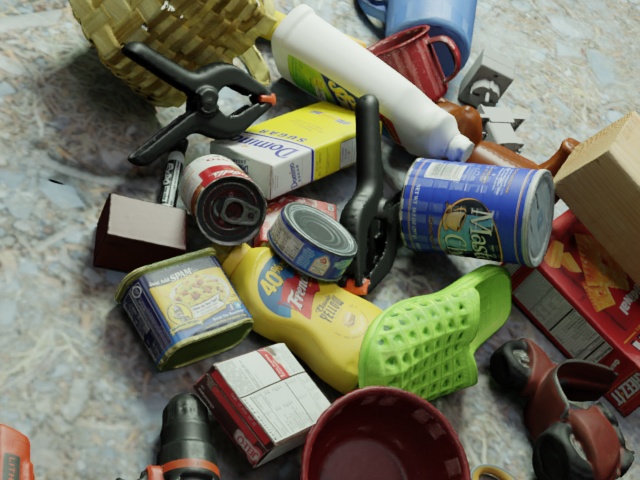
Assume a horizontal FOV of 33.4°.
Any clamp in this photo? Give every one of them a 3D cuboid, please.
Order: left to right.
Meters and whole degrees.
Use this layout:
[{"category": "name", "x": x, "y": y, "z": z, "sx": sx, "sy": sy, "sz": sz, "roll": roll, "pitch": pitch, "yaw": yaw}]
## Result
[{"category": "clamp", "x": -0.126, "y": -0.149, "z": 1.078, "sx": 0.171, "sy": 0.120, "sz": 0.039, "roll": -18, "pitch": 21, "yaw": -34}, {"category": "clamp", "x": 0.055, "y": -0.038, "z": 1.121, "sx": 0.164, "sy": 0.036, "sz": 0.209, "roll": 58, "pitch": 41, "yaw": -38}]

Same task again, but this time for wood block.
[{"category": "wood block", "x": 0.358, "y": -0.024, "z": 1.150, "sx": 0.206, "sy": 0.091, "sz": 0.090, "roll": 47, "pitch": 49, "yaw": -6}]

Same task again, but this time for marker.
[{"category": "marker", "x": -0.151, "y": -0.063, "z": 1.089, "sx": 0.020, "sy": 0.020, "sz": 0.121, "roll": 18, "pitch": 47, "yaw": -15}]

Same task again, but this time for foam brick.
[{"category": "foam brick", "x": -0.168, "y": -0.003, "z": 1.004, "sx": 0.078, "sy": 0.053, "sz": 0.051, "roll": 13, "pitch": 48, "yaw": -19}]

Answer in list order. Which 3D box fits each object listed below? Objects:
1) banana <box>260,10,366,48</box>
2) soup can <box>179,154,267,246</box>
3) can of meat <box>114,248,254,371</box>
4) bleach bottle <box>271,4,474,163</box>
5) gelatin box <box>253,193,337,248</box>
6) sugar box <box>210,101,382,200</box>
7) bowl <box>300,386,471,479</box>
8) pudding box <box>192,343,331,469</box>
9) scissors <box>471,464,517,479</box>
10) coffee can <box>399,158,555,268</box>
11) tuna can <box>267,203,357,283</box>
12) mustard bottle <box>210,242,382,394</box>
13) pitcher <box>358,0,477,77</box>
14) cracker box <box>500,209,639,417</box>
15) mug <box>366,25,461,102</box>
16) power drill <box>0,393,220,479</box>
[{"category": "banana", "x": -0.039, "y": -0.257, "z": 1.283, "sx": 0.197, "sy": 0.070, "sz": 0.037, "roll": 21, "pitch": 78, "yaw": -30}, {"category": "soup can", "x": -0.096, "y": -0.041, "z": 1.035, "sx": 0.068, "sy": 0.068, "sz": 0.102, "roll": 12, "pitch": 12, "yaw": -20}, {"category": "can of meat", "x": -0.121, "y": 0.064, "z": 0.972, "sx": 0.101, "sy": 0.058, "sz": 0.084, "roll": -17, "pitch": 65, "yaw": -38}, {"category": "bleach bottle", "x": 0.063, "y": -0.164, "z": 1.201, "sx": 0.251, "sy": 0.102, "sz": 0.068, "roll": 35, "pitch": 74, "yaw": 19}, {"category": "gelatin box", "x": -0.025, "y": -0.011, "z": 1.106, "sx": 0.089, "sy": 0.030, "sz": 0.073, "roll": 13, "pitch": 48, "yaw": -18}, {"category": "sugar box", "x": -0.024, "y": -0.100, "z": 1.149, "sx": 0.093, "sy": 0.048, "sz": 0.175, "roll": 24, "pitch": 33, "yaw": 36}, {"category": "bowl", "x": 0.049, "y": 0.211, "z": 0.923, "sx": 0.162, "sy": 0.055, "sz": 0.162, "roll": 8, "pitch": 68, "yaw": -21}, {"category": "pudding box", "x": -0.046, "y": 0.142, "z": 0.937, "sx": 0.090, "sy": 0.039, "sz": 0.113, "roll": 51, "pitch": 29, "yaw": 16}, {"category": "scissors", "x": 0.219, "y": 0.260, "z": 1.022, "sx": 0.201, "sy": 0.016, "sz": 0.096, "roll": 5, "pitch": 51, "yaw": -25}, {"category": "coffee can", "x": 0.167, "y": -0.030, "z": 1.134, "sx": 0.140, "sy": 0.103, "sz": 0.102, "roll": 8, "pitch": 38, "yaw": 25}, {"category": "tuna can", "x": -0.007, "y": 0.001, "z": 1.039, "sx": 0.086, "sy": 0.034, "sz": 0.086, "roll": 28, "pitch": 23, "yaw": -13}, {"category": "mustard bottle", "x": -0.026, "y": 0.060, "z": 1.026, "sx": 0.191, "sy": 0.058, "sz": 0.096, "roll": 35, "pitch": 46, "yaw": 2}, {"category": "pitcher", "x": 0.137, "y": -0.323, "z": 1.404, "sx": 0.144, "sy": 0.149, "sz": 0.242, "roll": 32, "pitch": 45, "yaw": -25}, {"category": "cracker box", "x": 0.324, "y": 0.067, "z": 1.204, "sx": 0.214, "sy": 0.072, "sz": 0.163, "roll": 47, "pitch": 47, "yaw": 13}, {"category": "mug", "x": 0.112, "y": -0.203, "z": 1.268, "sx": 0.081, "sy": 0.117, "sz": 0.093, "roll": 65, "pitch": 28, "yaw": -17}, {"category": "power drill", "x": -0.167, "y": 0.193, "z": 0.837, "sx": 0.187, "sy": 0.057, "sz": 0.184, "roll": 10, "pitch": 45, "yaw": -21}]
